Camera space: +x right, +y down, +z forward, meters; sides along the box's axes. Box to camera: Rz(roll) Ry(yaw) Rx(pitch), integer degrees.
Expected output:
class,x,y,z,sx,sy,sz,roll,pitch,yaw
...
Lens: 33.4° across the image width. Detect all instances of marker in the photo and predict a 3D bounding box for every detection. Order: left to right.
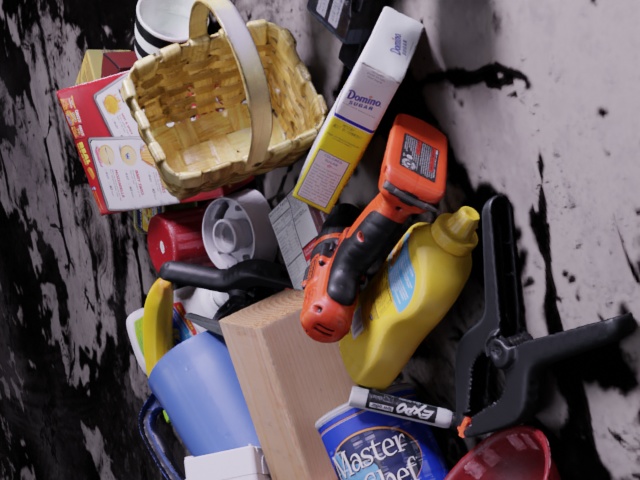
class,x,y,z,sx,sy,sz,roll,pitch,yaw
marker,0.086,0.155,0.961,0.020,0.121,0.020,15,-92,-87

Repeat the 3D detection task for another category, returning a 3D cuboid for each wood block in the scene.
class,x,y,z,sx,sy,sz,roll,pitch,yaw
wood block,-0.017,0.164,1.098,0.090,0.090,0.206,2,113,57

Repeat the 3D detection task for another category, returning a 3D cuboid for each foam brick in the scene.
class,x,y,z,sx,sy,sz,roll,pitch,yaw
foam brick,-0.236,-0.211,1.377,0.051,0.078,0.053,43,132,44

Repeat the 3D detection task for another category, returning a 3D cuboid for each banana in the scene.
class,x,y,z,sx,sy,sz,roll,pitch,yaw
banana,-0.198,0.129,1.344,0.070,0.037,0.198,27,125,50

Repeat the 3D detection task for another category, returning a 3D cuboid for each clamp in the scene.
class,x,y,z,sx,sy,sz,roll,pitch,yaw
clamp,-0.096,0.050,1.203,0.172,0.120,0.039,-19,49,37
clamp,0.165,0.090,0.873,0.165,0.036,0.210,44,130,43

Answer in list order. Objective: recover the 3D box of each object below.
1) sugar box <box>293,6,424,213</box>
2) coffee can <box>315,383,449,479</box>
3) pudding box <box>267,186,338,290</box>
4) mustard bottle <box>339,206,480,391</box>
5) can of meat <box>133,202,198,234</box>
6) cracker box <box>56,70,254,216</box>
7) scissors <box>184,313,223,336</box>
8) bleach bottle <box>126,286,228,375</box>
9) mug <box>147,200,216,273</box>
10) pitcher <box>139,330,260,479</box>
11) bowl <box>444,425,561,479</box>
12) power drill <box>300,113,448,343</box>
class,x,y,z,sx,sy,sz,roll,pitch,yaw
sugar box,0.034,-0.115,0.968,0.176,0.048,0.093,-58,7,46
coffee can,0.068,0.219,1.004,0.103,0.102,0.140,-48,59,52
pudding box,-0.007,0.001,1.117,0.090,0.039,0.113,-43,62,56
mustard bottle,0.084,0.042,0.948,0.192,0.058,0.096,-57,22,36
can of meat,-0.201,-0.048,1.391,0.084,0.057,0.102,24,119,51
cracker box,-0.196,-0.124,1.263,0.214,0.072,0.164,-7,107,38
scissors,-0.065,0.100,1.197,0.202,0.016,0.096,32,117,22
bleach bottle,-0.172,0.100,1.387,0.251,0.067,0.102,-37,69,53
mug,-0.166,0.008,1.328,0.117,0.081,0.093,-51,57,51
pitcher,-0.101,0.238,1.247,0.243,0.144,0.149,57,142,26
bowl,0.149,0.234,0.877,0.055,0.162,0.162,39,148,-12
power drill,0.046,-0.020,0.962,0.188,0.057,0.184,-58,13,36
